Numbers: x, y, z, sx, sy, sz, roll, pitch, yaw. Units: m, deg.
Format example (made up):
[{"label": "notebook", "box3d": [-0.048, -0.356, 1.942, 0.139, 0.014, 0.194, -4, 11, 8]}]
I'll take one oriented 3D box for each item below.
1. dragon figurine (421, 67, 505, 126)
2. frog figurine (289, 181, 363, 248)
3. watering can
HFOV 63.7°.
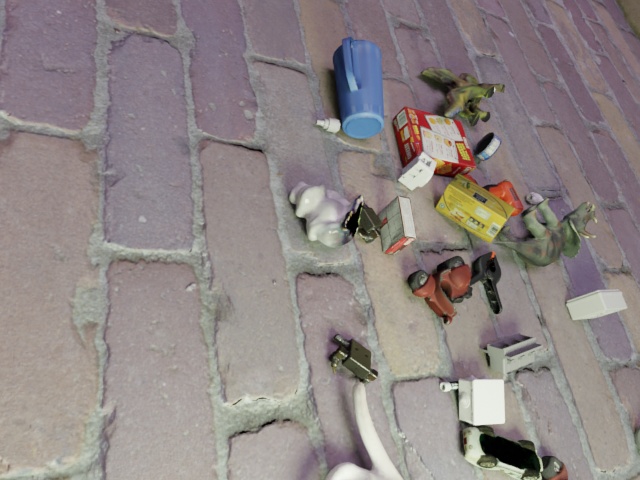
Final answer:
[{"label": "dragon figurine", "box3d": [0.412, -0.463, 1.594, 0.246, 0.119, 0.414, 38, 37, 28]}, {"label": "frog figurine", "box3d": [0.003, -0.056, 1.114, 0.160, 0.120, 0.140, 14, 57, 20]}, {"label": "watering can", "box3d": [0.101, 0.433, 0.855, 0.223, 0.102, 0.356, 31, 51, -14]}]
